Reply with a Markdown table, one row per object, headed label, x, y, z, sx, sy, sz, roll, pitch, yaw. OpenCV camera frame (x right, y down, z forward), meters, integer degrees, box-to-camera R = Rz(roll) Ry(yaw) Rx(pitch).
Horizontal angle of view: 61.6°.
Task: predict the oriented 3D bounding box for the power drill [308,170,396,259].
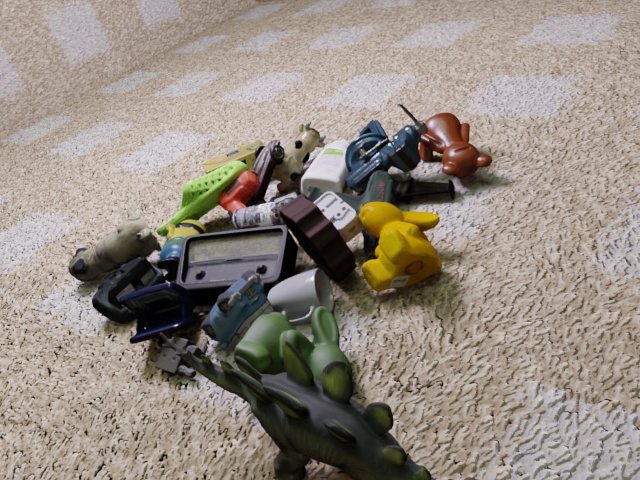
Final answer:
| label | x | y | z | sx | sy | sz | roll | pitch | yaw |
| --- | --- | --- | --- | --- | --- | --- | --- | --- | --- |
| power drill | 0.057 | -0.055 | 1.129 | 0.207 | 0.085 | 0.232 | -2 | 47 | 30 |

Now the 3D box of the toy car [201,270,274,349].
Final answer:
| label | x | y | z | sx | sy | sz | roll | pitch | yaw |
| --- | --- | --- | --- | --- | --- | --- | --- | --- | --- |
| toy car | -0.128 | 0.130 | 0.929 | 0.103 | 0.161 | 0.109 | 42 | 49 | 2 |

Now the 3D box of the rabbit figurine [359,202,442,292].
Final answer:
| label | x | y | z | sx | sy | sz | roll | pitch | yaw |
| --- | --- | --- | --- | --- | --- | --- | --- | --- | --- |
| rabbit figurine | 0.141 | -0.010 | 0.972 | 0.162 | 0.121 | 0.173 | -12 | 47 | -23 |

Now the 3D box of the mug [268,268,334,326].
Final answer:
| label | x | y | z | sx | sy | sz | roll | pitch | yaw |
| --- | --- | --- | --- | --- | --- | --- | --- | --- | --- |
| mug | -0.039 | 0.112 | 0.952 | 0.107 | 0.080 | 0.110 | -17 | 39 | 23 |

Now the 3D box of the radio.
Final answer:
| label | x | y | z | sx | sy | sz | roll | pitch | yaw |
| --- | --- | --- | --- | --- | --- | --- | --- | --- | --- |
| radio | -0.165 | 0.052 | 1.060 | 0.230 | 0.073 | 0.131 | -7 | 56 | 17 |

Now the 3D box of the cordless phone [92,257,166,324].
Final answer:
| label | x | y | z | sx | sy | sz | roll | pitch | yaw |
| --- | --- | --- | --- | --- | --- | --- | --- | --- | --- |
| cordless phone | -0.437 | 0.105 | 1.153 | 0.184 | 0.088 | 0.146 | -4 | 35 | 38 |

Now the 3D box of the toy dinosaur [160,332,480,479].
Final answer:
| label | x | y | z | sx | sy | sz | roll | pitch | yaw |
| --- | --- | --- | --- | --- | --- | --- | --- | --- | --- |
| toy dinosaur | -0.020 | 0.221 | 0.677 | 0.472 | 0.198 | 0.105 | 8 | 39 | 31 |

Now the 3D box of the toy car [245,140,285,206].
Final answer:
| label | x | y | z | sx | sy | sz | roll | pitch | yaw |
| --- | --- | --- | --- | --- | --- | --- | --- | --- | --- |
| toy car | -0.146 | -0.149 | 1.297 | 0.089 | 0.053 | 0.202 | 12 | 83 | 56 |

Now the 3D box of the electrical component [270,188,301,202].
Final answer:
| label | x | y | z | sx | sy | sz | roll | pitch | yaw |
| --- | --- | --- | --- | --- | --- | --- | --- | --- | --- |
| electrical component | -0.087 | -0.069 | 1.245 | 0.119 | 0.047 | 0.075 | -25 | 34 | -9 |

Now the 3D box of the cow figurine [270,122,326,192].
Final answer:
| label | x | y | z | sx | sy | sz | roll | pitch | yaw |
| --- | --- | --- | --- | --- | --- | --- | --- | --- | --- |
| cow figurine | -0.060 | -0.222 | 1.380 | 0.127 | 0.085 | 0.195 | -36 | 17 | 40 |

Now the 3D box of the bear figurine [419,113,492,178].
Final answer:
| label | x | y | z | sx | sy | sz | roll | pitch | yaw |
| --- | --- | --- | --- | --- | --- | --- | --- | --- | --- |
| bear figurine | 0.302 | -0.194 | 1.210 | 0.120 | 0.131 | 0.196 | -19 | 52 | 0 |

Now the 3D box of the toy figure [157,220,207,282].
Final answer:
| label | x | y | z | sx | sy | sz | roll | pitch | yaw |
| --- | --- | --- | --- | --- | --- | --- | --- | --- | --- |
| toy figure | -0.303 | 0.021 | 1.191 | 0.089 | 0.082 | 0.180 | 2 | 27 | -4 |

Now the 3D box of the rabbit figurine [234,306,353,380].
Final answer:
| label | x | y | z | sx | sy | sz | roll | pitch | yaw |
| --- | --- | --- | --- | --- | --- | --- | --- | --- | --- |
| rabbit figurine | -0.025 | 0.186 | 0.832 | 0.170 | 0.121 | 0.159 | 18 | 38 | 17 |

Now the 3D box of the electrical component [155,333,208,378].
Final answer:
| label | x | y | z | sx | sy | sz | roll | pitch | yaw |
| --- | --- | --- | --- | --- | --- | --- | --- | --- | --- |
| electrical component | -0.244 | 0.200 | 0.948 | 0.102 | 0.045 | 0.078 | 1 | 67 | 30 |

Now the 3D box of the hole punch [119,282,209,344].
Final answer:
| label | x | y | z | sx | sy | sz | roll | pitch | yaw |
| --- | --- | --- | --- | --- | --- | --- | --- | --- | --- |
| hole punch | -0.295 | 0.129 | 0.995 | 0.142 | 0.092 | 0.116 | -20 | -2 | 5 |

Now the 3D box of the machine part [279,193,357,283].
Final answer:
| label | x | y | z | sx | sy | sz | roll | pitch | yaw |
| --- | --- | --- | --- | --- | --- | --- | --- | --- | --- |
| machine part | -0.002 | -0.003 | 1.000 | 0.056 | 0.179 | 0.180 | -38 | 37 | -8 |

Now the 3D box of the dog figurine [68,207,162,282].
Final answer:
| label | x | y | z | sx | sy | sz | roll | pitch | yaw |
| --- | --- | --- | --- | --- | --- | --- | --- | --- | --- |
| dog figurine | -0.471 | 0.030 | 1.212 | 0.190 | 0.121 | 0.172 | -39 | 5 | -21 |

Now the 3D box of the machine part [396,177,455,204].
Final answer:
| label | x | y | z | sx | sy | sz | roll | pitch | yaw |
| --- | --- | --- | --- | --- | --- | --- | --- | --- | --- |
| machine part | 0.224 | -0.109 | 1.169 | 0.139 | 0.039 | 0.084 | 2 | 34 | 29 |

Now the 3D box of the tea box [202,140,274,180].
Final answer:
| label | x | y | z | sx | sy | sz | roll | pitch | yaw |
| --- | --- | --- | --- | --- | --- | --- | --- | --- | --- |
| tea box | -0.211 | -0.183 | 1.419 | 0.170 | 0.098 | 0.068 | -25 | 34 | -7 |

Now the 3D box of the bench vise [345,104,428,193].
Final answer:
| label | x | y | z | sx | sy | sz | roll | pitch | yaw |
| --- | --- | --- | --- | --- | --- | --- | --- | --- | --- |
| bench vise | 0.141 | -0.224 | 1.255 | 0.223 | 0.129 | 0.241 | -50 | 28 | 24 |
